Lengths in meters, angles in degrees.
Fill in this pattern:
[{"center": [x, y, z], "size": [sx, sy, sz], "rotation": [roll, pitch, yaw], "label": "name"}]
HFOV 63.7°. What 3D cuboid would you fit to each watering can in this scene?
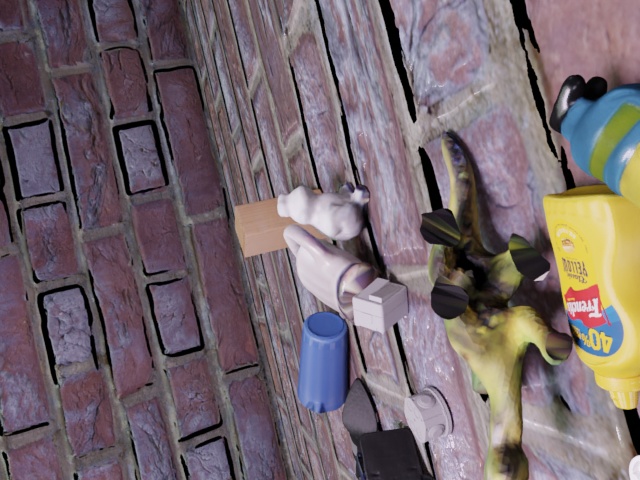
[{"center": [0.046, 0.097, 1.033], "size": [0.227, 0.105, 0.341], "rotation": [31, 161, 46], "label": "watering can"}]

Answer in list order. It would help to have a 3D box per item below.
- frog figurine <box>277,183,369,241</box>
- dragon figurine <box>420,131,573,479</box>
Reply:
[{"center": [0.003, -0.049, 0.982], "size": [0.140, 0.160, 0.120], "rotation": [-129, 29, -54], "label": "frog figurine"}, {"center": [0.179, 0.084, 0.595], "size": [0.237, 0.122, 0.421], "rotation": [79, -169, -47], "label": "dragon figurine"}]
